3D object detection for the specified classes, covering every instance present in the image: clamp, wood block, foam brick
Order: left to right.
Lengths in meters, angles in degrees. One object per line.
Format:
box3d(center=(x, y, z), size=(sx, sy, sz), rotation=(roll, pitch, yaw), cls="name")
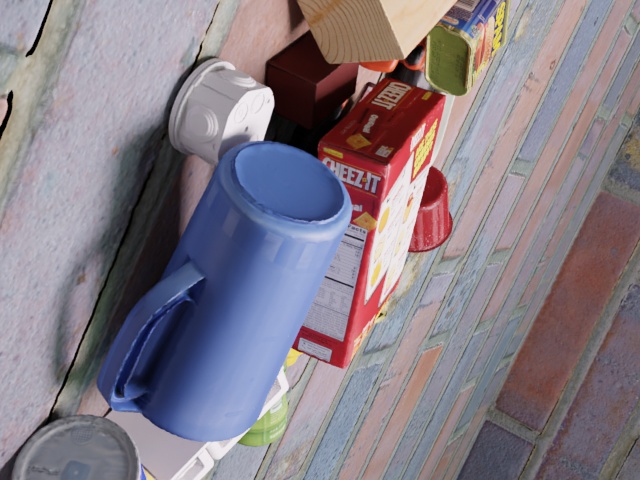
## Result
box3d(center=(-0.021, -0.070, 1.038), size=(0.171, 0.039, 0.120), rotation=(-59, 176, -13), cls="clamp")
box3d(center=(-0.006, -0.144, 0.952), size=(0.078, 0.053, 0.051), rotation=(-44, 154, -40), cls="foam brick")
box3d(center=(0.077, -0.249, 0.922), size=(0.205, 0.091, 0.090), rotation=(-49, 127, -30), cls="wood block")

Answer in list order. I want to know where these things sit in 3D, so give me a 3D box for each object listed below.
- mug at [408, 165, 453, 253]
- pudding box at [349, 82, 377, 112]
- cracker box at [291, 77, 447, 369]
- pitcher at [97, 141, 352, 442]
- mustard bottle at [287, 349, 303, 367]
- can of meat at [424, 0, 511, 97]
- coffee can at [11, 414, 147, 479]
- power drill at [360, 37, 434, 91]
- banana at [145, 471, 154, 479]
box3d(center=(0.110, -0.040, 1.347), size=(0.117, 0.093, 0.081), rotation=(-19, 143, -7), cls="mug")
box3d(center=(0.039, -0.103, 1.087), size=(0.090, 0.039, 0.113), rotation=(-62, 179, -10), cls="pudding box")
box3d(center=(0.038, -0.018, 0.962), size=(0.164, 0.072, 0.214), rotation=(-51, 156, -54), cls="cracker box")
box3d(center=(-0.075, 0.044, 0.854), size=(0.149, 0.145, 0.243), rotation=(-80, -166, -51), cls="pitcher")
box3d(center=(-0.031, 0.071, 1.164), size=(0.096, 0.058, 0.192), rotation=(-64, 172, -55), cls="mustard bottle")
box3d(center=(0.147, -0.207, 1.079), size=(0.083, 0.057, 0.102), rotation=(-55, 160, -25), cls="can of meat")
box3d(center=(-0.193, 0.225, 0.904), size=(0.102, 0.103, 0.140), rotation=(-51, 158, -28), cls="coffee can")
box3d(center=(0.090, -0.202, 1.108), size=(0.184, 0.057, 0.187), rotation=(-69, 162, 9), cls="power drill")
box3d(center=(-0.163, 0.214, 1.073), size=(0.197, 0.037, 0.070), rotation=(-49, -179, -27), cls="banana")
